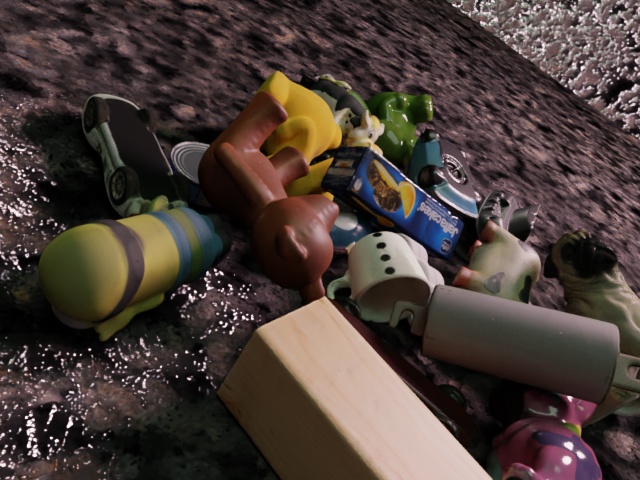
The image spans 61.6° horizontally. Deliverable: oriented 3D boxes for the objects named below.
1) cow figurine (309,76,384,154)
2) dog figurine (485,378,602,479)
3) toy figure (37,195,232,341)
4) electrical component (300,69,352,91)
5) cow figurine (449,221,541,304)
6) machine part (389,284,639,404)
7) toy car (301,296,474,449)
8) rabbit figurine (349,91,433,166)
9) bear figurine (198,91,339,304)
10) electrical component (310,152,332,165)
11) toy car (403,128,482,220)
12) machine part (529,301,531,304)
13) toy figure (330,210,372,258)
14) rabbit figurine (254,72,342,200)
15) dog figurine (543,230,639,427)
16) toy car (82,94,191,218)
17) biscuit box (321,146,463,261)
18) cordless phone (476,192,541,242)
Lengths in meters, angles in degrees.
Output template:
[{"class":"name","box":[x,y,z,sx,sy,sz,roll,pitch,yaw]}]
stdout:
[{"class":"cow figurine","box":[0.039,-0.179,0.802,0.168,0.098,0.068,35,5,29]},{"class":"dog figurine","box":[0.222,0.217,0.485,0.192,0.108,0.219,43,33,21]},{"class":"toy figure","box":[-0.152,0.011,0.462,0.082,0.089,0.180,39,33,20]},{"class":"electrical component","box":[0.017,-0.270,0.979,0.075,0.047,0.119,42,37,13]},{"class":"cow figurine","box":[0.223,0.077,0.667,0.127,0.085,0.195,28,50,13]},{"class":"machine part","box":[0.189,0.097,0.523,0.243,0.079,0.079,13,30,20]},{"class":"toy car","box":[0.059,0.126,0.516,0.202,0.053,0.089,38,20,10]},{"class":"rabbit figurine","box":[0.103,-0.184,0.873,0.159,0.121,0.170,24,32,-1]},{"class":"bear figurine","box":[-0.035,-0.040,0.524,0.132,0.120,0.196,-41,49,-12]},{"class":"electrical component","box":[-0.028,-0.134,0.797,0.094,0.021,0.063,31,35,-2]},{"class":"toy car","box":[0.168,-0.085,0.813,0.109,0.103,0.162,24,43,-30]},{"class":"machine part","box":[0.283,0.093,0.746,0.084,0.039,0.139,12,37,-39]},{"class":"toy figure","box":[-0.003,-0.001,0.626,0.064,0.057,0.154,9,16,43]},{"class":"rabbit figurine","box":[-0.039,-0.101,0.696,0.162,0.122,0.173,31,47,-18]},{"class":"dog figurine","box":[0.307,0.102,0.636,0.191,0.172,0.121,58,4,31]},{"class":"toy car","box":[-0.201,-0.088,0.579,0.073,0.056,0.202,3,44,-45]},{"class":"biscuit box","box":[0.098,-0.043,0.685,0.202,0.059,0.063,30,-9,-33]},{"class":"cordless phone","box":[0.247,-0.042,0.866,0.184,0.088,0.146,28,34,15]}]
